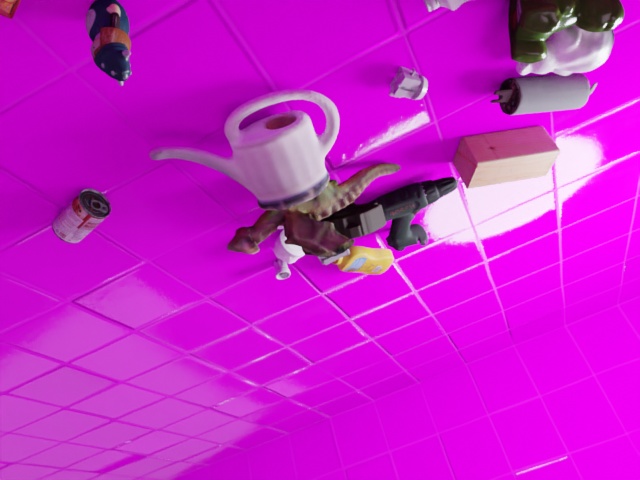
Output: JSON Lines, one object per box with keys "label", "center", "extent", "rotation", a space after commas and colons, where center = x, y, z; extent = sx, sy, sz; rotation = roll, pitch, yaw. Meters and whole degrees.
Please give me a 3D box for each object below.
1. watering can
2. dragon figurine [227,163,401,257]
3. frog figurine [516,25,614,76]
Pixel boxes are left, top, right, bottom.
{"label": "watering can", "center": [-0.119, -0.152, 0.974], "extent": [0.348, 0.106, 0.220], "rotation": [-21, 123, 0]}
{"label": "dragon figurine", "center": [0.003, -0.054, 1.076], "extent": [0.411, 0.248, 0.119], "rotation": [-12, 140, -4]}
{"label": "frog figurine", "center": [0.454, -0.354, 0.963], "extent": [0.159, 0.124, 0.136], "rotation": [-33, 164, 2]}
